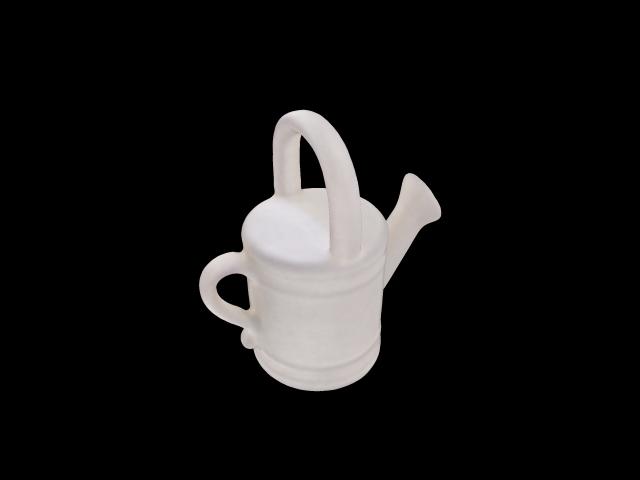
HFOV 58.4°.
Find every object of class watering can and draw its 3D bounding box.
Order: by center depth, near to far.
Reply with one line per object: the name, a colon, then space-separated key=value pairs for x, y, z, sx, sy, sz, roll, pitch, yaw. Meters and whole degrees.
watering can: x=0.003 y=0.000 z=0.402 sx=0.100 sy=0.194 sz=0.173 roll=27 pitch=44 yaw=33
